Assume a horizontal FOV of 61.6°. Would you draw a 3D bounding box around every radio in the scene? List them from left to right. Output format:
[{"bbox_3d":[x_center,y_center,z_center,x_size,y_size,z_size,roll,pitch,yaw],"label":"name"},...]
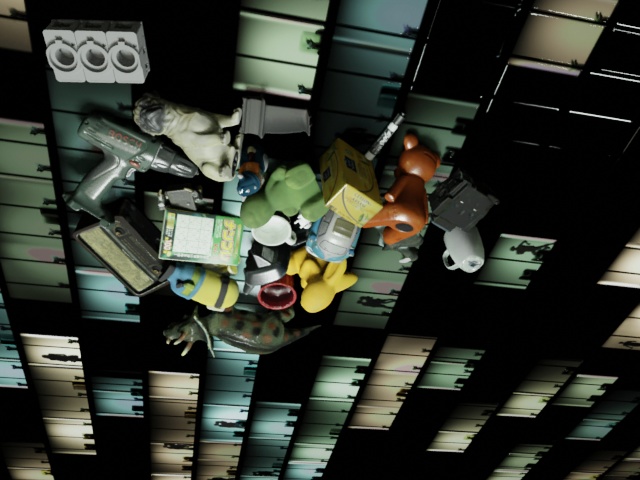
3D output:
[{"bbox_3d":[-0.426,0.020,1.217,0.131,0.073,0.229,-21,130,15],"label":"radio"}]

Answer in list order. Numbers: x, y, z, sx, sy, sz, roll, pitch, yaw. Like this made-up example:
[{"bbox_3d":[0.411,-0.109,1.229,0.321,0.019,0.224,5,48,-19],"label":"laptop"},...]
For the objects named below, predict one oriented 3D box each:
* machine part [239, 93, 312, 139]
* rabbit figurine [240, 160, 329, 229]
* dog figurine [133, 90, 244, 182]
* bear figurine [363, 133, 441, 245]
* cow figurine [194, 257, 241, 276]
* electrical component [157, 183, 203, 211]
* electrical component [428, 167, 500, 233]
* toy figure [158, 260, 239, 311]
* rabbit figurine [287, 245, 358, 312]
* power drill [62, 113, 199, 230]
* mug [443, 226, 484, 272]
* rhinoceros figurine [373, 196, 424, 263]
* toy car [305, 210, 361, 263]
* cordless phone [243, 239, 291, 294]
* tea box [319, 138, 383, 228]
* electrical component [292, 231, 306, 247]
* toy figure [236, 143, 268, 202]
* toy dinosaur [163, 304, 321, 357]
[{"bbox_3d":[-0.082,-0.233,1.023,0.139,0.039,0.084,3,107,-17],"label":"machine part"},{"bbox_3d":[-0.092,-0.095,1.087,0.170,0.159,0.121,-29,128,-3],"label":"rabbit figurine"},{"bbox_3d":[-0.255,-0.192,1.039,0.191,0.121,0.172,11,128,4],"label":"dog figurine"},{"bbox_3d":[0.169,-0.106,1.101,0.120,0.196,0.132,28,150,-34],"label":"bear figurine"},{"bbox_3d":[-0.272,0.032,1.248,0.098,0.068,0.167,-26,128,26],"label":"cow figurine"},{"bbox_3d":[-0.300,-0.089,1.148,0.102,0.045,0.078,-2,131,-3],"label":"electrical component"},{"bbox_3d":[0.310,-0.079,1.193,0.115,0.058,0.134,26,125,-22],"label":"electrical component"},{"bbox_3d":[-0.269,0.100,1.213,0.180,0.082,0.089,33,137,-27],"label":"toy figure"},{"bbox_3d":[0.003,0.094,1.250,0.162,0.173,0.121,-18,127,17],"label":"rabbit figurine"},{"bbox_3d":[-0.386,-0.124,1.057,0.232,0.086,0.207,33,105,-23],"label":"power drill"},{"bbox_3d":[0.332,0.028,1.257,0.080,0.107,0.109,31,121,-26],"label":"mug"},{"bbox_3d":[0.173,-0.019,1.226,0.112,0.073,0.190,-33,126,21],"label":"rhinoceros figurine"},{"bbox_3d":[0.041,-0.025,1.123,0.109,0.103,0.161,22,97,-13],"label":"toy car"},{"bbox_3d":[-0.144,0.077,1.238,0.089,0.147,0.184,25,123,-15],"label":"cordless phone"},{"bbox_3d":[0.058,-0.116,1.066,0.098,0.170,0.068,29,123,-28],"label":"tea box"},{"bbox_3d":[-0.003,-0.004,1.226,0.119,0.075,0.047,-24,130,10],"label":"electrical component"},{"bbox_3d":[-0.133,-0.135,1.045,0.058,0.154,0.064,-25,125,17],"label":"toy figure"},{"bbox_3d":[-0.175,0.224,1.341,0.405,0.192,0.131,14,131,-14],"label":"toy dinosaur"}]
